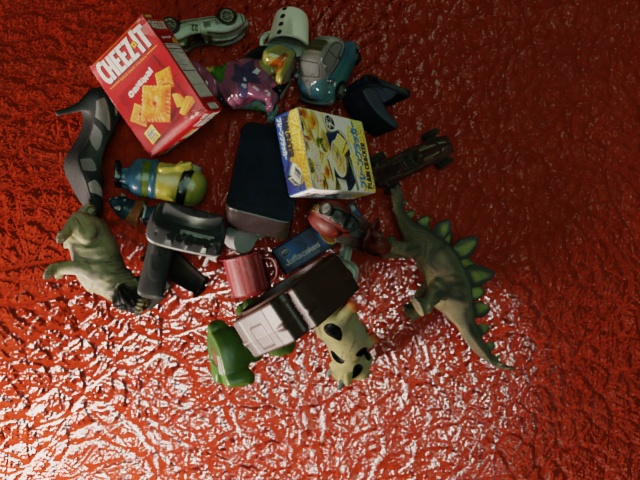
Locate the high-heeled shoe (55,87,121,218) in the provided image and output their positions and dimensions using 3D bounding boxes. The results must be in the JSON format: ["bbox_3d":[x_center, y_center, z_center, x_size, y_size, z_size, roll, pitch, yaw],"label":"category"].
[{"bbox_3d":[-0.433,-0.175,1.077,0.145,0.086,0.248,-25,111,-41],"label":"high-heeled shoe"}]

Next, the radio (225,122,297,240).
[{"bbox_3d":[-0.108,-0.122,1.062,0.131,0.073,0.229,10,58,-7],"label":"radio"}]

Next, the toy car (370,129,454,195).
[{"bbox_3d":[0.202,-0.173,1.169,0.202,0.053,0.089,-25,87,-9],"label":"toy car"}]

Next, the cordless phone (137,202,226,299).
[{"bbox_3d":[-0.261,0.028,1.014,0.146,0.089,0.184,15,83,-20],"label":"cordless phone"}]

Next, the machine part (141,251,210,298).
[{"bbox_3d":[-0.285,0.056,1.084,0.139,0.039,0.084,42,76,-2],"label":"machine part"}]

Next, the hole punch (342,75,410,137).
[{"bbox_3d":[0.111,-0.279,1.125,0.116,0.142,0.092,18,88,-19],"label":"hole punch"}]

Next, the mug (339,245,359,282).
[{"bbox_3d":[0.047,0.062,1.100,0.081,0.107,0.109,23,85,-8],"label":"mug"}]

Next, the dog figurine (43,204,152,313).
[{"bbox_3d":[-0.397,0.038,1.029,0.190,0.121,0.172,19,94,-9],"label":"dog figurine"}]

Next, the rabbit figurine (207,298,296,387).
[{"bbox_3d":[-0.136,0.200,1.076,0.170,0.121,0.159,-11,81,-28],"label":"rabbit figurine"}]

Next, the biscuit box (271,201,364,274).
[{"bbox_3d":[-0.002,-0.003,1.120,0.203,0.059,0.062,-32,91,-9],"label":"biscuit box"}]

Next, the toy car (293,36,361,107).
[{"bbox_3d":[0.011,-0.363,1.110,0.109,0.102,0.161,23,78,32],"label":"toy car"}]

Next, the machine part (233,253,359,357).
[{"bbox_3d":[-0.045,0.114,0.979,0.201,0.201,0.087,-34,91,-44],"label":"machine part"}]

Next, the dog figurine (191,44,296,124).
[{"bbox_3d":[-0.175,-0.337,1.094,0.219,0.108,0.191,21,87,-4],"label":"dog figurine"}]

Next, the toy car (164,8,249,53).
[{"bbox_3d":[-0.246,-0.425,1.104,0.202,0.073,0.056,-13,85,-9],"label":"toy car"}]

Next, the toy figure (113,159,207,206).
[{"bbox_3d":[-0.316,-0.115,1.070,0.180,0.082,0.089,2,97,-13],"label":"toy figure"}]

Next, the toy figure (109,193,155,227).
[{"bbox_3d":[-0.342,-0.049,1.069,0.154,0.064,0.057,14,95,-8],"label":"toy figure"}]

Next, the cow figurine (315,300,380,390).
[{"bbox_3d":[0.050,0.214,1.078,0.127,0.086,0.194,-36,121,-8],"label":"cow figurine"}]

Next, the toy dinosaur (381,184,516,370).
[{"bbox_3d":[0.267,0.093,1.136,0.198,0.105,0.471,-26,95,-13],"label":"toy dinosaur"}]

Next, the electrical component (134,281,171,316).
[{"bbox_3d":[-0.348,0.105,1.078,0.094,0.021,0.063,-42,93,-9],"label":"electrical component"}]

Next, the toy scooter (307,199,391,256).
[{"bbox_3d":[0.061,-0.025,1.033,0.184,0.135,0.075,29,84,-4],"label":"toy scooter"}]
